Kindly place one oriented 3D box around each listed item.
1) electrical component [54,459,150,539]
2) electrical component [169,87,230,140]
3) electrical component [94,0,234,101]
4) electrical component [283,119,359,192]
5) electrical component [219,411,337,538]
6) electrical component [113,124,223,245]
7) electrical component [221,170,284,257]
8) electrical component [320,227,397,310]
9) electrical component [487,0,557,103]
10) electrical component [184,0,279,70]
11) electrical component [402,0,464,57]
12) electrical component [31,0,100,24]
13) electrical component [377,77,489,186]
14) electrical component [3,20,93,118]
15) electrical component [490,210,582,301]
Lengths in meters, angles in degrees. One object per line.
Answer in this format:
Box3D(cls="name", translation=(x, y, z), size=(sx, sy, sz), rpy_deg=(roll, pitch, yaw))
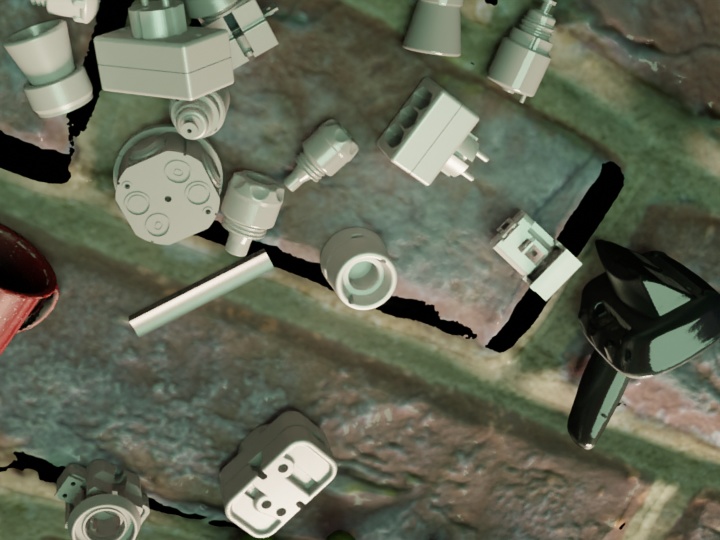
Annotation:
Box3D(cls="electrical component", translation=(-0.211, 0.197, 0.883), size=(0.078, 0.057, 0.058), rpy_deg=(32, 102, -24))
Box3D(cls="electrical component", translation=(-0.116, -0.113, 0.763), size=(0.040, 0.078, 0.040), rpy_deg=(0, 118, 0))
Box3D(cls="electrical component", translation=(-0.135, -0.160, 0.726), size=(0.047, 0.083, 0.075), rpy_deg=(-36, 129, -48))
Box3D(cls="electrical component", translation=(-0.033, -0.084, 0.818), size=(0.061, 0.035, 0.035), rpy_deg=(-42, 117, 8))
Box3D(cls="electrical component", translation=(-0.071, 0.168, 0.905), size=(0.095, 0.059, 0.054), rpy_deg=(-43, 116, 7))
Box3D(cls="electrical component", translation=(-0.140, -0.062, 0.787), size=(0.080, 0.051, 0.080), rpy_deg=(-4, 119, -7))
Box3D(cls="electrical component", translation=(-0.085, -0.041, 0.818), size=(0.043, 0.043, 0.062), rpy_deg=(14, 110, -20))
Box3D(cls="electrical component", translation=(0.000, 0.000, 0.856), size=(0.055, 0.047, 0.055), rpy_deg=(-5, 114, -12))
Box3D(cls="electrical component", translation=(0.127, -0.169, 0.819), size=(0.040, 0.040, 0.078), rpy_deg=(17, 108, -21))
Box3D(cls="electrical component", translation=(-0.092, -0.177, 0.756), size=(0.066, 0.048, 0.055), rpy_deg=(-30, 124, 0))
Box3D(cls="electrical component", translation=(0.058, -0.193, 0.791), size=(0.044, 0.044, 0.065), rpy_deg=(4, 107, -16))
Box3D(cls="electrical component", translation=(-0.206, -0.193, 0.720), size=(0.062, 0.048, 0.048), rpy_deg=(7, 111, -10))
Box3D(cls="electrical component", translation=(0.066, -0.097, 0.831), size=(0.077, 0.047, 0.065), rpy_deg=(32, 102, -25))
Box3D(cls="electrical component", translation=(-0.214, -0.138, 0.741), size=(0.045, 0.045, 0.055), rpy_deg=(-20, 117, -5))
Box3D(cls="electrical component", translation=(0.141, -0.015, 0.876), size=(0.064, 0.081, 0.042), rpy_deg=(44, 97, -4))
